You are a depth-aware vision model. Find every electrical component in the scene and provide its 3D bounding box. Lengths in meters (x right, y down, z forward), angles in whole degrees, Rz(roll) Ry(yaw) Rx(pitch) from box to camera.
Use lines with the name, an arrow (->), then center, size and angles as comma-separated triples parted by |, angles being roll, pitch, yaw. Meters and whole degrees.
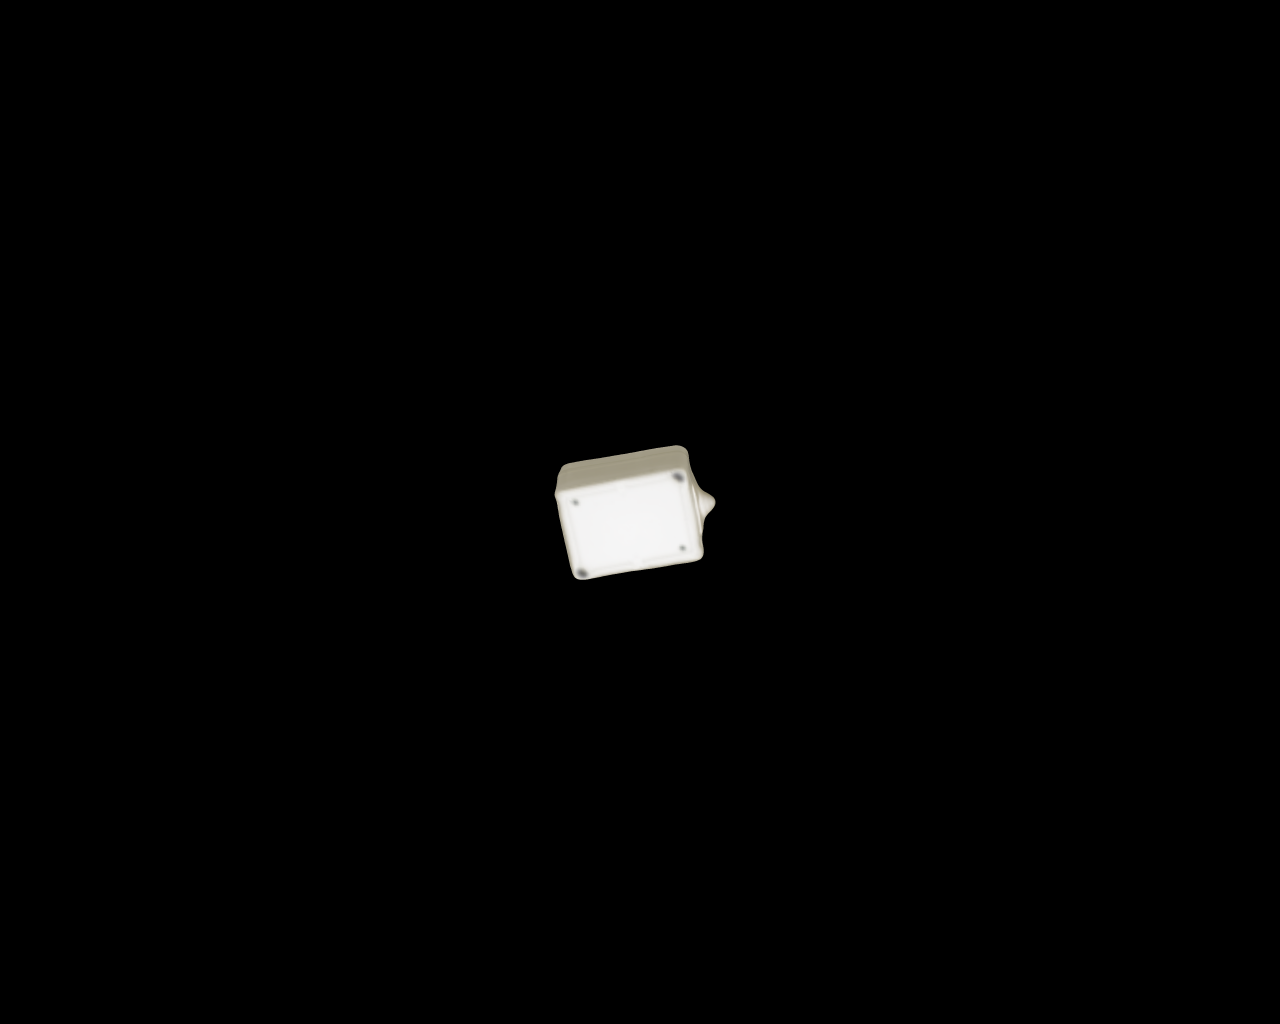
electrical component -> 0.001, -0.003, 0.650 | 0.096, 0.061, 0.061 | -10, 20, 3
